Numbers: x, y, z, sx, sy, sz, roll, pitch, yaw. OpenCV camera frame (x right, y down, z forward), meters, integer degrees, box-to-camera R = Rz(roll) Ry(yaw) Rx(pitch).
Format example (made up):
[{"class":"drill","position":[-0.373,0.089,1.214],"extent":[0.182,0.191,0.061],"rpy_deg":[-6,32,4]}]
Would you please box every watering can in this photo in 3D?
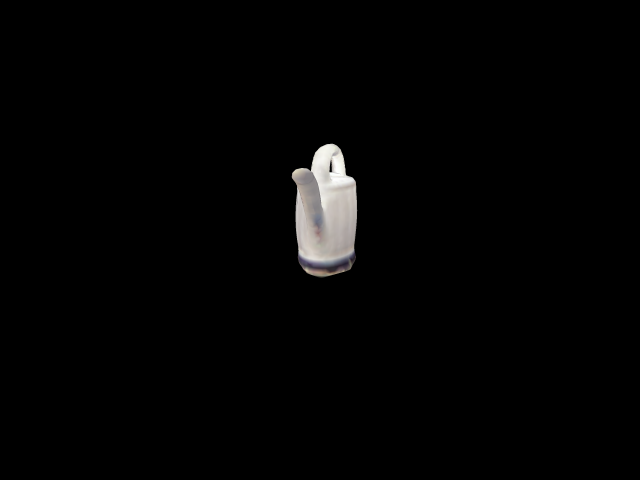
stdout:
[{"class":"watering can","position":[0.003,-0.043,0.850],"extent":[0.104,0.222,0.351],"rpy_deg":[2,13,12]}]
